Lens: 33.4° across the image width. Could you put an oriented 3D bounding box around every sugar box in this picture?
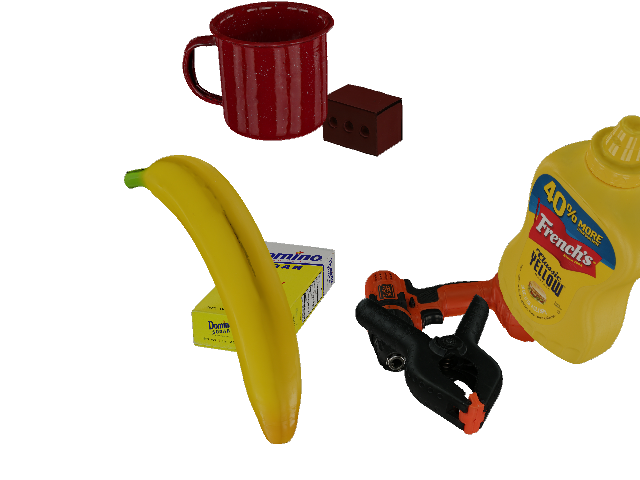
[{"bbox_3d":[-0.053,0.055,1.085,0.093,0.048,0.176,6,27,16],"label":"sugar box"}]

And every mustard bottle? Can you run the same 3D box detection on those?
[{"bbox_3d":[0.174,-0.007,0.691,0.058,0.096,0.192,-21,-33,-22],"label":"mustard bottle"}]

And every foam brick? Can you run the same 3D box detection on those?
[{"bbox_3d":[0.046,-0.134,1.183,0.078,0.053,0.051,20,38,34],"label":"foam brick"}]

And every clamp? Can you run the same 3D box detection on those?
[{"bbox_3d":[0.112,0.094,0.892,0.120,0.039,0.171,-11,35,-16],"label":"clamp"}]

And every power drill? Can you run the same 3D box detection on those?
[{"bbox_3d":[0.144,0.085,1.207,0.187,0.057,0.184,-3,27,-1],"label":"power drill"}]

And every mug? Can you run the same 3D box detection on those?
[{"bbox_3d":[-0.048,-0.129,0.815,0.117,0.081,0.093,1,32,4],"label":"mug"}]

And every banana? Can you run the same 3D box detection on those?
[{"bbox_3d":[-0.053,0.020,0.623,0.037,0.198,0.070,-17,-22,-33],"label":"banana"}]
